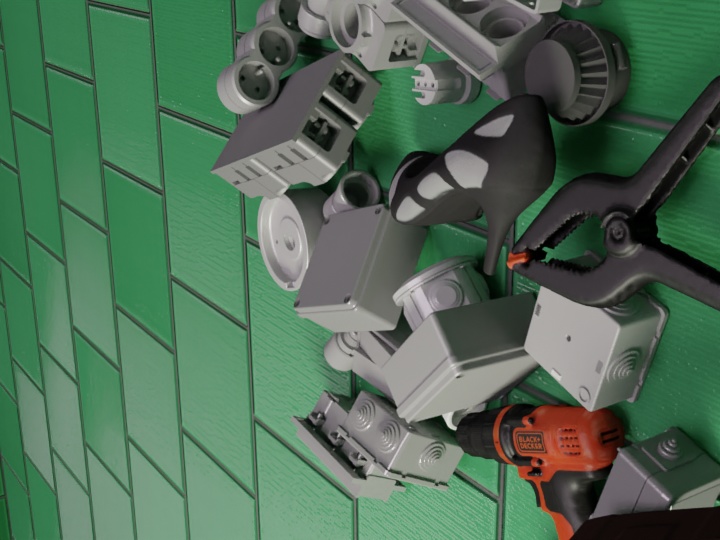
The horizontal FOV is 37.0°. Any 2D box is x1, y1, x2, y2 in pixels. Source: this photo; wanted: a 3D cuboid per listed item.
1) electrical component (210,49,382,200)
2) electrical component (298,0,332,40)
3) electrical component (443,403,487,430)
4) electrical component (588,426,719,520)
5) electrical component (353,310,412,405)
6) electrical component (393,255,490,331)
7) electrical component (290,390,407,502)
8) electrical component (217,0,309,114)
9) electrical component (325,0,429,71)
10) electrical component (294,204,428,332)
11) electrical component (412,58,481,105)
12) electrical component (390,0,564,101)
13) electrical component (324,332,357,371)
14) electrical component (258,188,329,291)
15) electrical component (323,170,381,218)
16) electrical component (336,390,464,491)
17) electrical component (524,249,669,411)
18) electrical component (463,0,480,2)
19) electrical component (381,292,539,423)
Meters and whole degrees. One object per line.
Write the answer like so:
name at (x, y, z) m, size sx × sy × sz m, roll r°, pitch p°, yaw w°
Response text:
electrical component at (-0.063, -0.137, 1.061) m, size 0.186 × 0.060 × 0.105 m, roll -8°, pitch 50°, yaw 59°
electrical component at (-0.034, -0.258, 1.039) m, size 0.045 × 0.045 × 0.055 m, roll 56°, pitch 144°, yaw 31°
electrical component at (0.083, 0.112, 0.984) m, size 0.055 × 0.045 × 0.045 m, roll 47°, pitch 138°, yaw 41°
electrical component at (0.217, 0.162, 0.769) m, size 0.061 × 0.062 × 0.096 m, roll 46°, pitch 138°, yaw 41°
electrical component at (0.033, 0.081, 1.039) m, size 0.096 × 0.061 × 0.061 m, roll 38°, pitch 131°, yaw 47°
electrical component at (0.073, 0.024, 0.936) m, size 0.051 × 0.080 × 0.080 m, roll 63°, pitch 147°, yaw 12°
electrical component at (-0.007, 0.182, 1.132) m, size 0.121 × 0.079 × 0.063 m, roll 37°, pitch 103°, yaw 47°
electrical component at (-0.102, -0.219, 1.099) m, size 0.074 × 0.052 × 0.138 m, roll -8°, pitch 51°, yaw 59°
electrical component at (0.025, -0.258, 0.926) m, size 0.089 × 0.062 × 0.150 m, roll 55°, pitch 143°, yaw 32°
electrical component at (0.000, 0.000, 1.018) m, size 0.109 × 0.056 × 0.108 m, roll -7°, pitch 59°, yaw 56°
electrical component at (0.072, -0.158, 0.902) m, size 0.040 × 0.046 × 0.040 m, roll 28°, pitch 124°, yaw 52°
electrical component at (0.091, -0.188, 0.835) m, size 0.121 × 0.079 × 0.063 m, roll 49°, pitch 168°, yaw 39°
electrical component at (-0.009, 0.075, 1.125) m, size 0.040 × 0.040 × 0.078 m, roll 64°, pitch 147°, yaw 20°
electrical component at (-0.057, -0.036, 1.143) m, size 0.108 × 0.060 × 0.108 m, roll 28°, pitch 124°, yaw 52°
electrical component at (-0.011, -0.068, 1.077) m, size 0.065 × 0.044 × 0.044 m, roll -39°, pitch 68°, yaw 61°
electrical component at (0.041, 0.160, 1.022) m, size 0.100 × 0.100 × 0.048 m, roll 35°, pitch 99°, yaw 48°
electrical component at (0.174, 0.046, 0.812) m, size 0.099 × 0.048 × 0.099 m, roll 47°, pitch 139°, yaw 42°
electrical component at (0.136, -0.227, 0.636) m, size 0.060 × 0.186 × 0.105 m, roll 55°, pitch 143°, yaw 32°
electrical component at (0.090, 0.073, 0.898) m, size 0.108 × 0.109 × 0.056 m, roll -54°, pitch 53°, yaw 52°
